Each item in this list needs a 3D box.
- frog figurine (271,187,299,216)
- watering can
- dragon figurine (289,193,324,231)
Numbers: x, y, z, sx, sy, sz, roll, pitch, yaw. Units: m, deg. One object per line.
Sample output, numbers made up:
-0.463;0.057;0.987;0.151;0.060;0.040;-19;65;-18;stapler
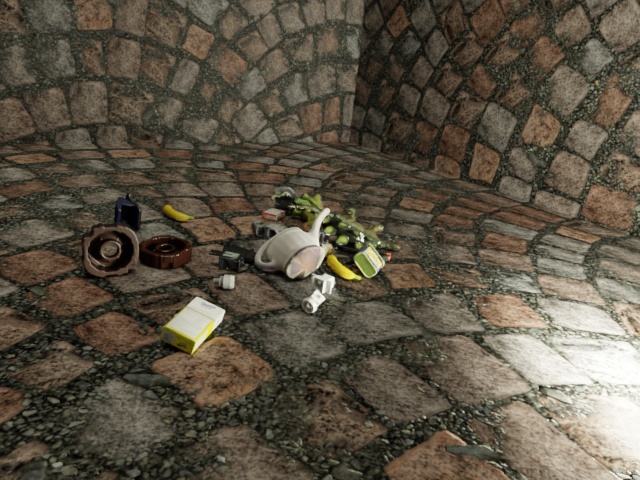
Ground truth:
-0.161;-0.194;2.421;0.137;0.122;0.161;32;11;-7;frog figurine
-0.061;0.012;1.790;0.350;0.102;0.227;-33;41;-17;watering can
0.007;-0.117;2.332;0.244;0.120;0.416;30;28;14;dragon figurine
